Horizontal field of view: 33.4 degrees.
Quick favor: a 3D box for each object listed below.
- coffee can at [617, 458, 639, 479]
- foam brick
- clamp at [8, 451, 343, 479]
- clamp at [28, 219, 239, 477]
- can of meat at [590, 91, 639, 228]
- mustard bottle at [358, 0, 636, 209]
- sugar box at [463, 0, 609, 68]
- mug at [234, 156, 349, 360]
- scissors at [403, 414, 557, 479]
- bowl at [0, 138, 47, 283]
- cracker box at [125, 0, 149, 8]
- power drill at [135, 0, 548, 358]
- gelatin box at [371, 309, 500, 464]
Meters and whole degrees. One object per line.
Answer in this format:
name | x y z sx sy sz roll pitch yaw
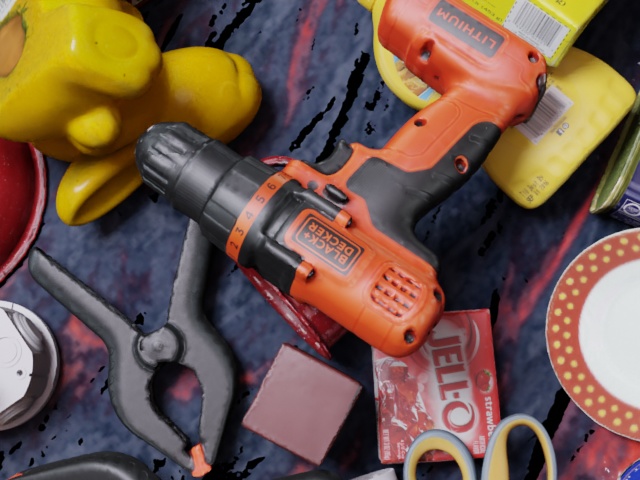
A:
coffee can | 0.217 0.166 0.571 0.103 0.140 0.103 0 83 2
foam brick | -0.010 0.095 0.621 0.051 0.078 0.053 28 84 4
clamp | -0.097 0.191 0.624 0.210 0.036 0.164 11 97 13
clamp | -0.090 0.055 0.650 0.120 0.039 0.171 -29 88 4
can of meat | 0.224 -0.047 0.642 0.084 0.057 0.102 24 84 3
mustard bottle | 0.091 -0.114 0.654 0.191 0.058 0.096 43 98 7
sugar box | 0.150 -0.188 0.635 0.093 0.048 0.176 38 63 6
mug | -0.004 0.001 0.628 0.081 0.093 0.117 -42 85 -8
scissors | 0.082 0.194 0.599 0.096 0.016 0.202 12 80 9
bowl | -0.255 -0.036 0.660 0.162 0.055 0.162 0 83 3
cracker box | -0.147 -0.259 0.677 0.164 0.072 0.214 -33 84 -1
power drill | 0.019 -0.054 0.574 0.184 0.057 0.187 35 73 8
gelatin box | 0.069 0.088 0.643 0.073 0.030 0.089 -4 83 1
